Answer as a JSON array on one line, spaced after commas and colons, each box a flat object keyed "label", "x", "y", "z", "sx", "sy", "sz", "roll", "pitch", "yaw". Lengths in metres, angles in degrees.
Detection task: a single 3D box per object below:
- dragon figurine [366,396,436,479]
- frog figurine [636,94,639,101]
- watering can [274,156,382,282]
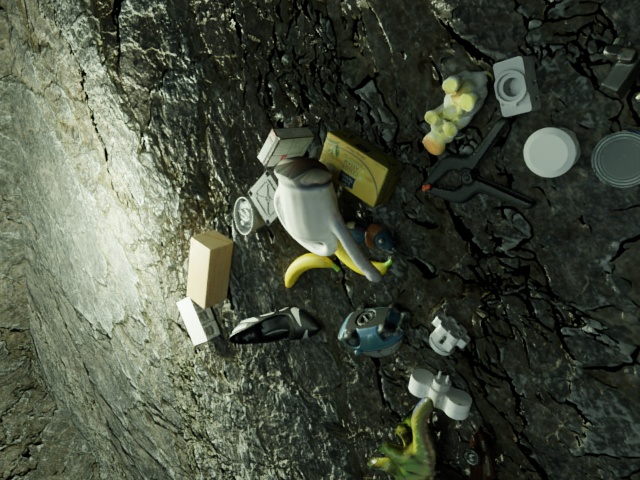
[{"label": "dragon figurine", "x": 0.235, "y": 0.505, "z": 1.104, "sx": 0.123, "sy": 0.246, "sz": 0.400, "roll": -29, "pitch": -26, "yaw": -29}, {"label": "frog figurine", "x": 0.517, "y": -0.147, "z": 0.687, "sx": 0.124, "sy": 0.158, "sz": 0.137, "roll": -40, "pitch": 17, "yaw": -17}, {"label": "watering can", "x": 0.003, "y": -0.055, "z": 1.100, "sx": 0.105, "sy": 0.219, "sz": 0.351, "roll": -28, "pitch": 36, "yaw": -29}]
